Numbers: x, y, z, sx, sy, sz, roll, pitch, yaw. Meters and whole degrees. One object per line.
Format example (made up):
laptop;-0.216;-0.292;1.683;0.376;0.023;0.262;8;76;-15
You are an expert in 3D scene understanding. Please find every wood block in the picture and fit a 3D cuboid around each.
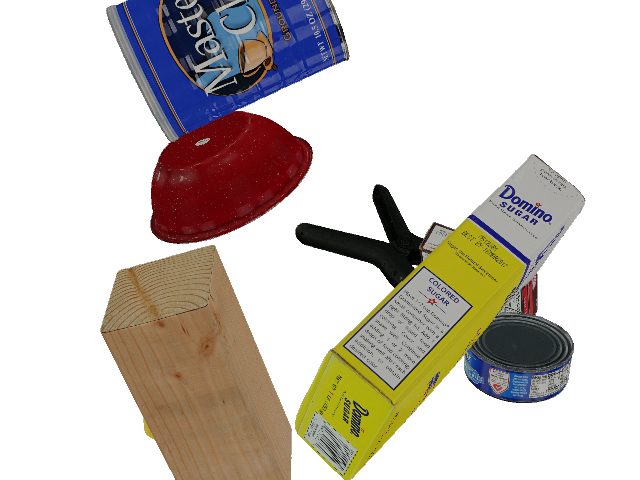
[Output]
wood block;-0.097;0.121;0.892;0.090;0.206;0.091;-15;30;9

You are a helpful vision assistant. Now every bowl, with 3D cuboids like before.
bowl;-0.091;-0.067;0.945;0.162;0.055;0.162;-21;29;12

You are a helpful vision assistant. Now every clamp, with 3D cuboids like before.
clamp;0.083;0.016;1.247;0.164;0.036;0.210;-22;52;-39

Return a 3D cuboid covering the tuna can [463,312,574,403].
tuna can;0.159;0.094;0.860;0.086;0.034;0.086;1;28;-1

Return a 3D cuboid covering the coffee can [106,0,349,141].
coffee can;-0.064;-0.145;0.750;0.140;0.103;0.103;-25;0;-1

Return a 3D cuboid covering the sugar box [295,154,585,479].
sugar box;0.064;0.038;0.553;0.176;0.048;0.093;-39;-17;-32

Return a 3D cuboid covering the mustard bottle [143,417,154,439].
mustard bottle;-0.146;0.172;1.281;0.096;0.058;0.191;3;25;3

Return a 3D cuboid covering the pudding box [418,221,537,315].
pudding box;0.156;0.037;1.048;0.114;0.039;0.090;20;-30;24
